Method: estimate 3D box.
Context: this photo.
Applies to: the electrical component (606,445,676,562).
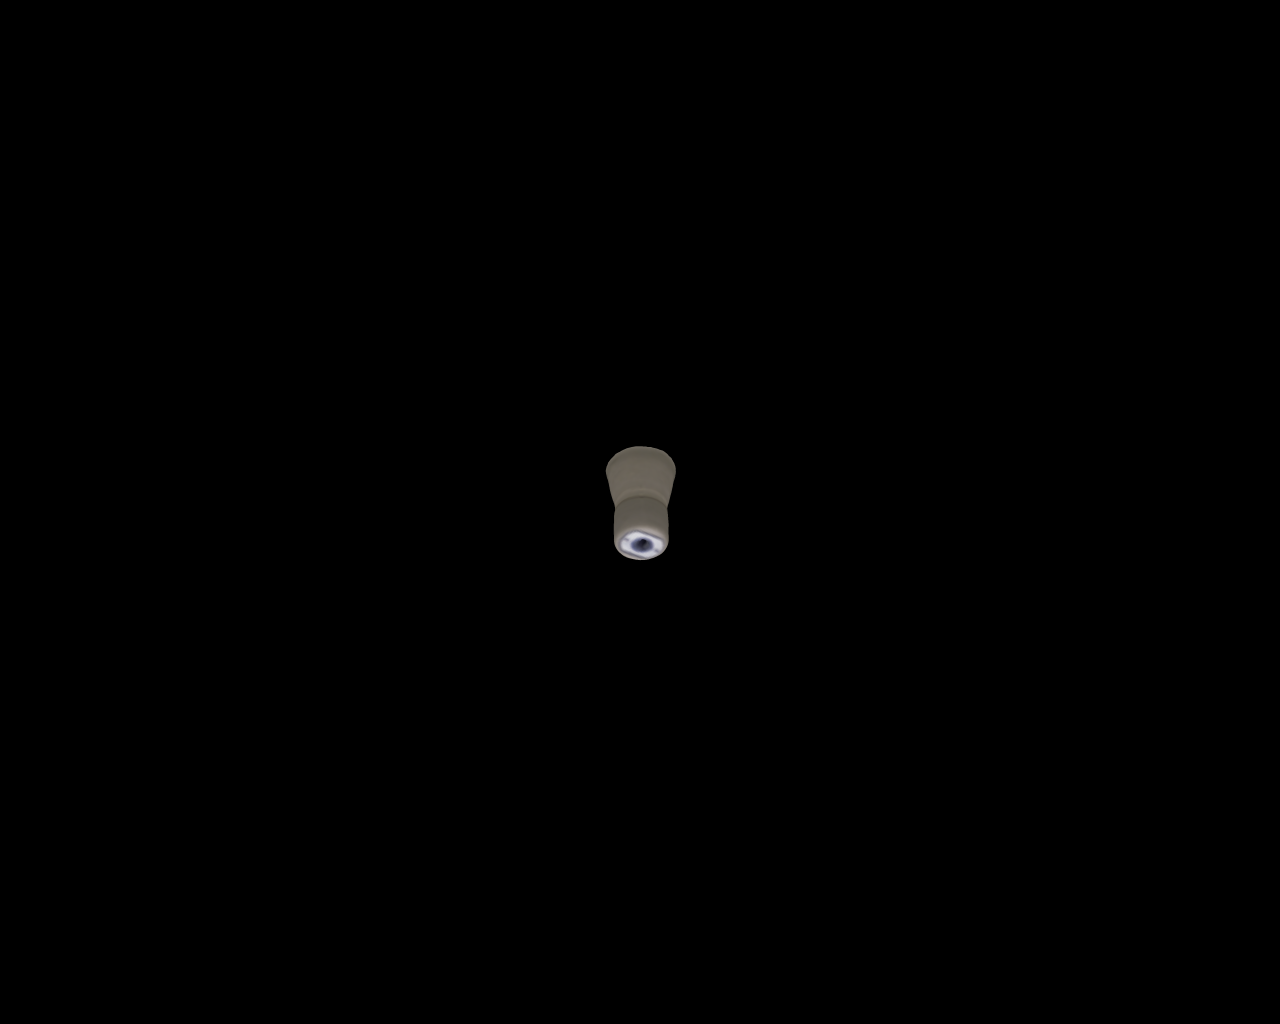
[{"bbox_3d":[0.001,-0.003,0.650,0.044,0.065,0.044,0,-41,0],"label":"electrical component"}]
